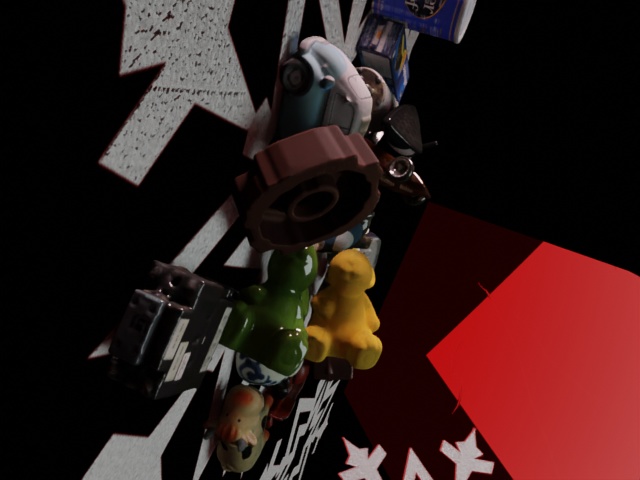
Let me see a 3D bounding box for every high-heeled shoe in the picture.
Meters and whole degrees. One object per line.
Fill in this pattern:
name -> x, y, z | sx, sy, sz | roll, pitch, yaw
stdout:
high-heeled shoe -> 0.105, -0.158, 0.897 | 0.248, 0.145, 0.086 | 6, 73, -61

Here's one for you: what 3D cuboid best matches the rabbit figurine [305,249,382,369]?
rabbit figurine -> 0.046, 0.088, 0.825 | 0.162, 0.122, 0.173 | -64, 161, -61

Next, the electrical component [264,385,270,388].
electrical component -> -0.082, 0.212, 0.953 | 0.119, 0.048, 0.074 | 32, 79, -75

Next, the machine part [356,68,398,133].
machine part -> 0.080, -0.221, 0.870 | 0.243, 0.079, 0.079 | -16, 126, -75

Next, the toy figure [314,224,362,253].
toy figure -> -0.002, -0.004, 0.811 | 0.154, 0.058, 0.064 | -15, 101, -40

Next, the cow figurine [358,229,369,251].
cow figurine -> 0.054, -0.025, 1.087 | 0.167, 0.068, 0.098 | -58, 157, -51

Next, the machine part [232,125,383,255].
machine part -> -0.014, -0.053, 0.609 | 0.179, 0.056, 0.179 | -21, 154, -11

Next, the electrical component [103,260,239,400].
electrical component -> -0.138, 0.083, 0.504 | 0.134, 0.058, 0.115 | 51, 59, -75

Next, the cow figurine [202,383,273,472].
cow figurine -> -0.126, 0.293, 0.834 | 0.127, 0.086, 0.194 | -63, 168, -50

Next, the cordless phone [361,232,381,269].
cordless phone -> 0.063, 0.069, 1.248 | 0.184, 0.089, 0.146 | -48, 156, -47

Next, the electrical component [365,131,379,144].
electrical component -> 0.071, -0.167, 0.986 | 0.102, 0.045, 0.078 | -50, 156, -54

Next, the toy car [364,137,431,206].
toy car -> 0.084, -0.116, 0.813 | 0.053, 0.202, 0.089 | -44, 146, -2

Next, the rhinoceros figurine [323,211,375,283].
rhinoceros figurine -> 0.034, -0.015, 0.953 | 0.190, 0.112, 0.073 | -59, -175, 10

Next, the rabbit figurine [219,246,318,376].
rabbit figurine -> -0.048, 0.082, 0.722 | 0.170, 0.121, 0.159 | -64, 173, -9

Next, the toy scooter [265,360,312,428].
toy scooter -> -0.072, 0.281, 1.035 | 0.135, 0.075, 0.183 | -57, 166, -59

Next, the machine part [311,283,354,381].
machine part -> 0.030, 0.159, 1.066 | 0.201, 0.087, 0.201 | -82, 173, -75

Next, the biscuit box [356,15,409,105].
biscuit box -> 0.111, -0.297, 0.912 | 0.202, 0.059, 0.062 | 30, 81, -77

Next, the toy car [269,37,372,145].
toy car -> 0.007, -0.149, 0.634 | 0.109, 0.103, 0.161 | -38, 145, -64
